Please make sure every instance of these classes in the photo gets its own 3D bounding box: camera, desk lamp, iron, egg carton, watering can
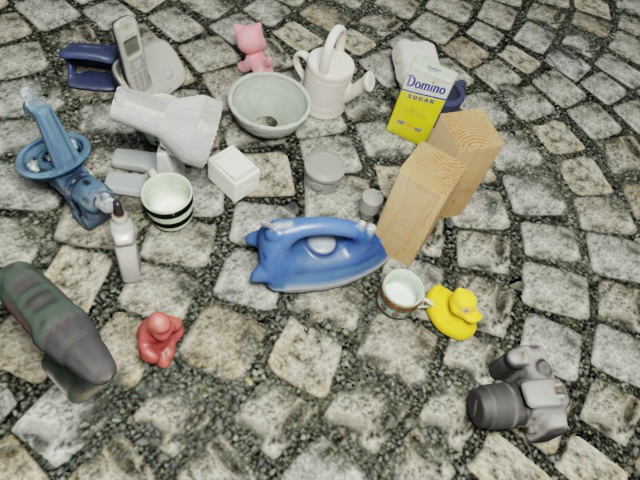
[{"bbox_3d":[0.303,0.238,0.893,0.137,0.101,0.143,-1,57,-12],"label":"camera"},{"bbox_3d":[-0.271,-0.165,0.979,0.203,0.213,0.118,6,55,-7],"label":"desk lamp"},{"bbox_3d":[0.009,0.003,0.967,0.259,0.141,0.118,-4,57,-14],"label":"iron"},{"bbox_3d":[0.222,-0.403,1.328,0.107,0.069,0.150,1,56,-11],"label":"egg carton"},{"bbox_3d":[0.028,-0.349,1.177,0.173,0.194,0.101,9,55,-5],"label":"watering can"}]

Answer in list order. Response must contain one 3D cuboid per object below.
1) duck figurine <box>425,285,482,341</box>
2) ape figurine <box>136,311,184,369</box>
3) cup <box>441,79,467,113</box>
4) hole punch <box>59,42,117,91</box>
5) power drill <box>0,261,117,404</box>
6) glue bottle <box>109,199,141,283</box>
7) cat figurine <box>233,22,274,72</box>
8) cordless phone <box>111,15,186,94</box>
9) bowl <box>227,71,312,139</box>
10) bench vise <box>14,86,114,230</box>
[{"bbox_3d":[0.232,0.111,0.973,0.078,0.086,0.104,-30,67,-27],"label":"duck figurine"},{"bbox_3d":[-0.240,0.139,0.855,0.078,0.092,0.076,-32,67,-28],"label":"ape figurine"},{"bbox_3d":[0.267,-0.300,1.253,0.118,0.095,0.091,-33,68,-28],"label":"cup"},{"bbox_3d":[-0.460,-0.365,1.151,0.109,0.091,0.101,3,56,-9],"label":"hole punch"},{"bbox_3d":[-0.338,0.138,0.765,0.229,0.208,0.076,40,58,16],"label":"power drill"},{"bbox_3d":[-0.305,-0.006,0.890,0.037,0.173,0.078,-12,59,-18],"label":"glue bottle"},{"bbox_3d":[-0.137,-0.405,1.227,0.067,0.118,0.127,-23,64,-24],"label":"cat figurine"},{"bbox_3d":[-0.338,-0.363,1.117,0.094,0.185,0.148,33,56,11],"label":"cordless phone"},{"bbox_3d":[-0.103,-0.261,1.163,0.167,0.075,0.167,5,56,-8],"label":"bowl"},{"bbox_3d":[-0.404,-0.136,0.929,0.207,0.220,0.121,23,55,5],"label":"bench vise"}]
